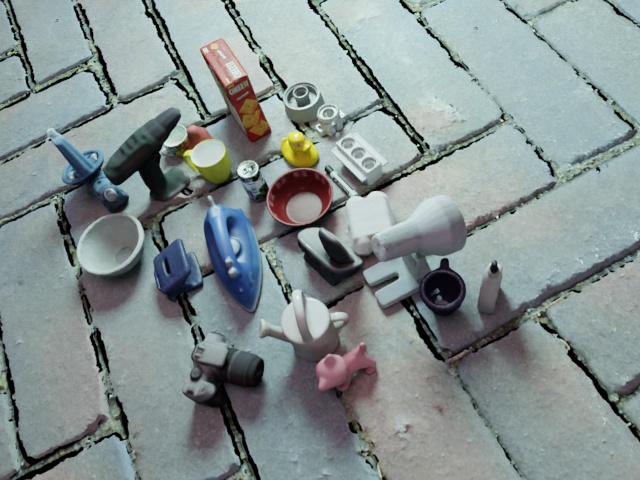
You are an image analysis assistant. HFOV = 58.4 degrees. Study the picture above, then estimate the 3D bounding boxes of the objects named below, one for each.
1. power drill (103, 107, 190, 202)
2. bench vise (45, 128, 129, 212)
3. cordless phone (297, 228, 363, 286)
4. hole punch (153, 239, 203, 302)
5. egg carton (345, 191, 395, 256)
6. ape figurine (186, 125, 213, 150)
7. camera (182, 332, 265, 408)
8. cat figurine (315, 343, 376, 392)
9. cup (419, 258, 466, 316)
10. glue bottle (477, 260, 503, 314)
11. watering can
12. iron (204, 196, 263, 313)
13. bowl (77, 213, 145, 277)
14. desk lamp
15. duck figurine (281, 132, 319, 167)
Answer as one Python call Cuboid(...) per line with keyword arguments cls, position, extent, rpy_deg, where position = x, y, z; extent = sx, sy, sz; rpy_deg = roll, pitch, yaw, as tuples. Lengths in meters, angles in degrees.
Cuboid(cls="power drill", position=(-0.402, -0.195, 1.398), extent=(0.230, 0.209, 0.075), rpy_deg=(-40, 61, -11))
Cuboid(cls="bench vise", position=(-0.571, -0.182, 1.419), extent=(0.206, 0.220, 0.121), rpy_deg=(21, 68, 21))
Cuboid(cls="cordless phone", position=(0.011, 0.004, 1.220), extent=(0.147, 0.185, 0.094), rpy_deg=(37, 75, 26))
Cuboid(cls="hole punch", position=(-0.333, 0.068, 1.310), extent=(0.101, 0.091, 0.108), rpy_deg=(-24, 60, -2))
Cuboid(cls="egg carton", position=(0.113, -0.038, 1.289), extent=(0.107, 0.069, 0.150), rpy_deg=(-14, 60, 4))
Cuboid(cls="ape figurine", position=(-0.316, -0.265, 1.486), extent=(0.076, 0.092, 0.078), rpy_deg=(26, 70, 23))
Cuboid(cls="camera", position=(-0.193, 0.268, 1.167), extent=(0.136, 0.101, 0.143), rpy_deg=(11, 65, 17))
Cuboid(cls="cat figurine", position=(0.043, 0.246, 1.121), extent=(0.128, 0.118, 0.067), rpy_deg=(-35, 61, -8))
Cuboid(cls="cup", position=(0.250, 0.104, 1.169), extent=(0.091, 0.095, 0.118), rpy_deg=(3, 63, 13))
Cuboid(cls="glue bottle", position=(0.335, 0.080, 1.119), extent=(0.037, 0.173, 0.078), rpy_deg=(13, 65, 18))
Cuboid(cls="watering can", position=(-0.033, 0.169, 1.134), extent=(0.173, 0.194, 0.100), rpy_deg=(-30, 60, -6))
Cuboid(cls="iron", position=(-0.199, 0.026, 1.276), extent=(0.118, 0.142, 0.258), rpy_deg=(-22, 60, 0))
Cuboid(cls="bowl", position=(-0.488, 0.023, 1.375), extent=(0.167, 0.075, 0.167), rpy_deg=(-5, 61, 9))
Cuboid(cls="desk lamp", position=(0.187, 0.023, 1.157), extent=(0.203, 0.214, 0.117), rpy_deg=(-28, 60, -4))
Cuboid(cls="duck figurine", position=(-0.057, -0.236, 1.421), extent=(0.104, 0.086, 0.077), rpy_deg=(30, 72, 24))
